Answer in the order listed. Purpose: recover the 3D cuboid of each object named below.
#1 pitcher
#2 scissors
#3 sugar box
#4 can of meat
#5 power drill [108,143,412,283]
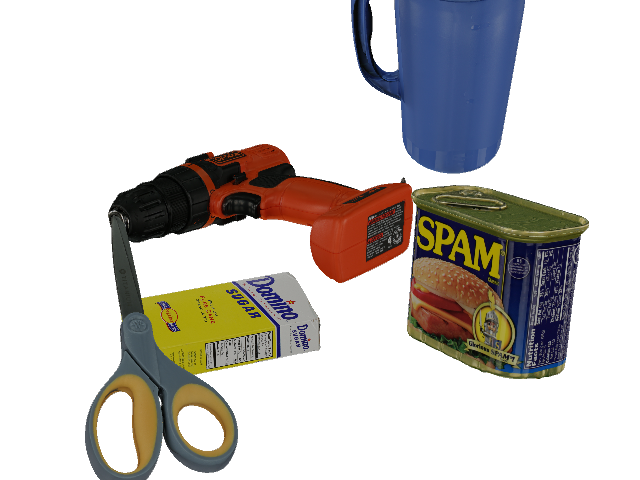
[{"bbox_3d":[0.128,-0.187,1.091,0.149,0.243,0.144,32,57,28],"label":"pitcher"},{"bbox_3d":[-0.094,0.065,0.653,0.096,0.201,0.016,13,-46,-12],"label":"scissors"},{"bbox_3d":[-0.097,0.082,1.029,0.176,0.048,0.093,-12,33,-16],"label":"sugar box"},{"bbox_3d":[0.093,0.021,0.589,0.057,0.084,0.102,-8,19,-33],"label":"can of meat"},{"bbox_3d":[-0.040,-0.023,0.805,0.188,0.057,0.184,18,28,34],"label":"power drill"}]
